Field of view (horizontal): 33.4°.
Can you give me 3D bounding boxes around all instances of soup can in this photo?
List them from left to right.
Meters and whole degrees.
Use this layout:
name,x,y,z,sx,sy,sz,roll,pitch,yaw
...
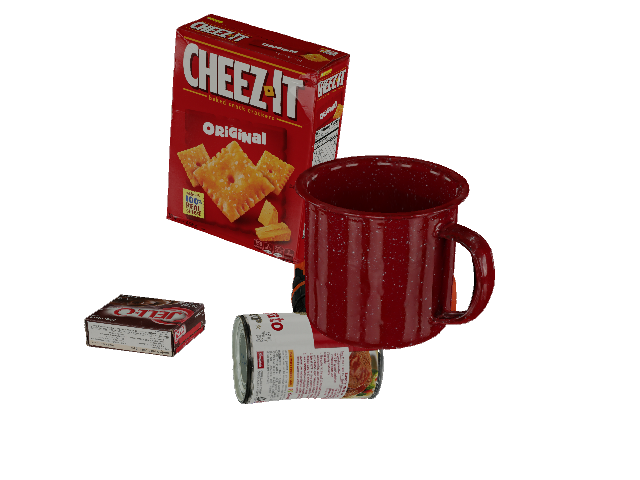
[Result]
name,x,y,z,sx,sy,sz,roll,pitch,yaw
soup can,-0.011,0.087,0.801,0.102,0.068,0.069,-1,0,-14

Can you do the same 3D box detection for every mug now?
name,x,y,z,sx,sy,sz,roll,pitch,yaw
mug,0.042,0.009,0.576,0.117,0.081,0.093,17,28,34

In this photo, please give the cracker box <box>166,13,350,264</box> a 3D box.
name,x,y,z,sx,sy,sz,roll,pitch,yaw
cracker box,-0.069,-0.100,1.073,0.164,0.214,0.072,20,32,21

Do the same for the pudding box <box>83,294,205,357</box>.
name,x,y,z,sx,sy,sz,roll,pitch,yaw
pudding box,-0.202,0.097,1.234,0.114,0.039,0.090,3,16,17

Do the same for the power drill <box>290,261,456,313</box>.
name,x,y,z,sx,sy,sz,roll,pitch,yaw
power drill,0.059,0.057,1.233,0.187,0.057,0.184,-2,28,-1
